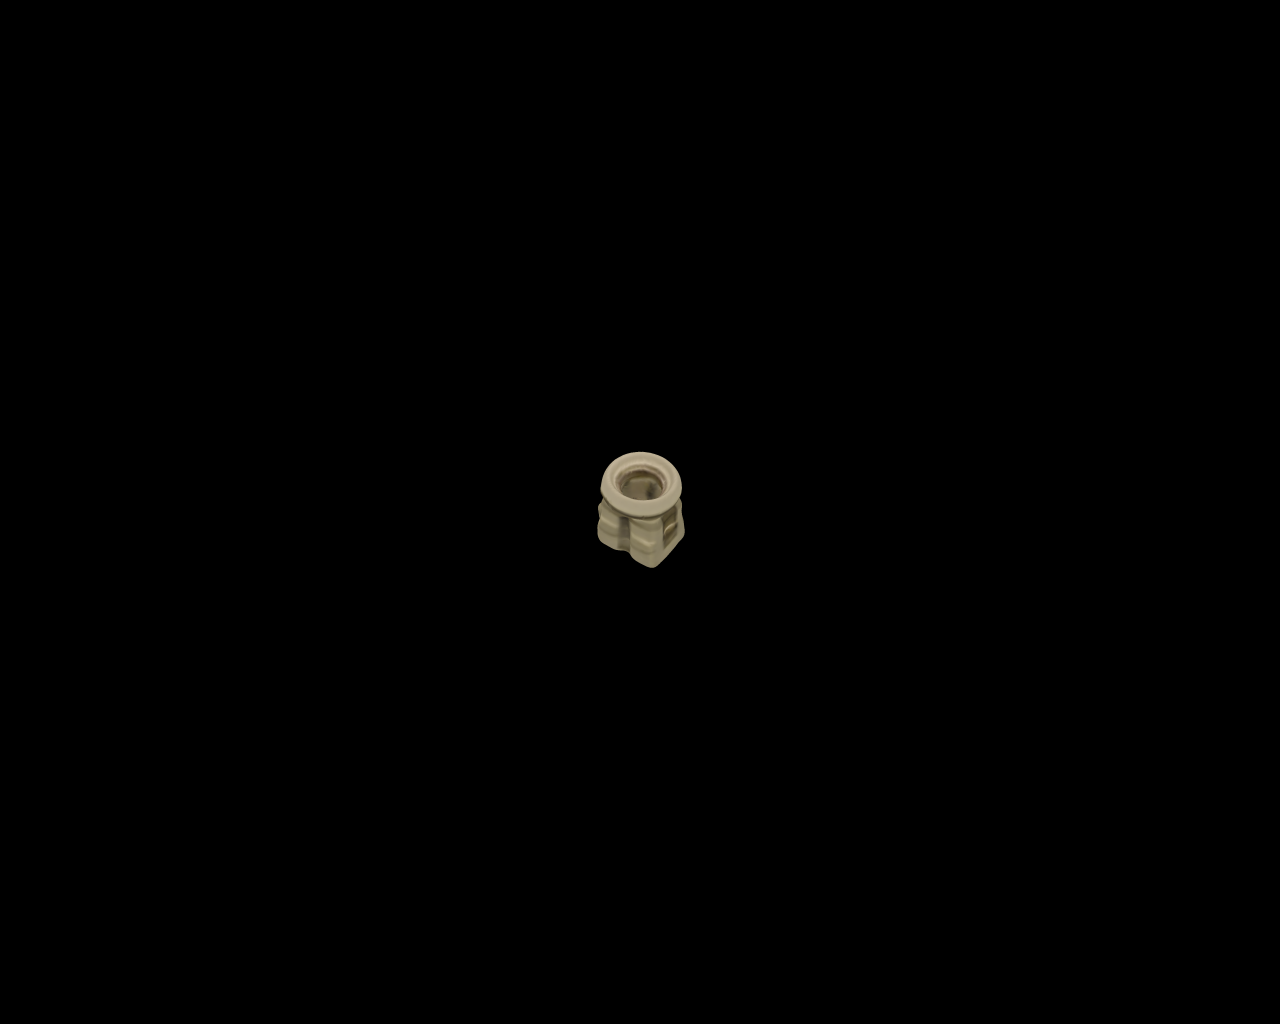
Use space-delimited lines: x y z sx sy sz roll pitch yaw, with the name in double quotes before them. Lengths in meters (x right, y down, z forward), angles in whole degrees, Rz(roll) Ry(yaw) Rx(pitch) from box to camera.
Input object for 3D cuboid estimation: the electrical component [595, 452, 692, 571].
"electrical component" 0.001 -0.003 0.650 0.066 0.055 0.048 27 53 22
